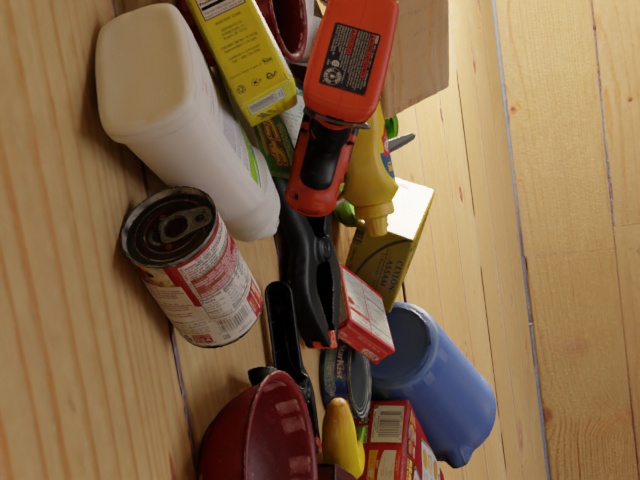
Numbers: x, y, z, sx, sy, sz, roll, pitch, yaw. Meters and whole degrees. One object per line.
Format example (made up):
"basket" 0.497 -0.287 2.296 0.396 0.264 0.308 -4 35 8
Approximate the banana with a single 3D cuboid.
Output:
"banana" 0.022 0.206 1.058 0.198 0.037 0.069 71 16 -71

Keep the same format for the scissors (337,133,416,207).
"scissors" 0.040 -0.106 1.165 0.201 0.016 0.096 -45 119 -41

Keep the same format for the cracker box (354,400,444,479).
"cracker box" 0.086 0.303 1.211 0.213 0.072 0.164 65 27 -50

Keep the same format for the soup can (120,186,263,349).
"soup can" -0.086 0.021 0.737 0.102 0.069 0.068 66 25 -48

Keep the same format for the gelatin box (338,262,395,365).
"gelatin box" 0.038 0.077 1.117 0.073 0.030 0.089 38 27 -34

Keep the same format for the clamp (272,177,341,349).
"clamp" -0.007 0.001 1.048 0.164 0.036 0.210 -38 121 -62

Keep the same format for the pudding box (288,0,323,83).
"pudding box" -0.031 -0.221 1.042 0.113 0.039 0.090 66 26 -51

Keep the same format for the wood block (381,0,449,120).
"wood block" 0.076 -0.236 1.115 0.091 0.090 0.206 55 -13 30

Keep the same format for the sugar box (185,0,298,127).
"sugar box" -0.073 -0.173 0.757 0.176 0.048 0.093 62 -1 3

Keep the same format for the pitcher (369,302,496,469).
"pitcher" 0.118 0.160 1.285 0.145 0.149 0.242 -58 147 -14

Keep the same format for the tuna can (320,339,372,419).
"tuna can" 0.028 0.146 1.130 0.086 0.034 0.086 -5 90 -73

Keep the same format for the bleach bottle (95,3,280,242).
"bleach bottle" -0.080 -0.059 0.782 0.250 0.068 0.102 57 18 -60

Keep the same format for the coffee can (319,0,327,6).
"coffee can" 0.021 -0.327 1.136 0.140 0.103 0.103 57 32 -56

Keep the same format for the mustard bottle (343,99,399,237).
"mustard bottle" 0.043 -0.098 1.069 0.096 0.058 0.191 -65 146 -82

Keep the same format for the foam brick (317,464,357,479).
"foam brick" 0.000 0.239 0.982 0.078 0.051 0.053 52 35 -60

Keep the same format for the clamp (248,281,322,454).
"clamp" -0.029 0.135 0.937 0.120 0.039 0.171 -66 146 -56

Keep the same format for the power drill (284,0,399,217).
"power drill" 0.019 -0.126 0.858 0.188 0.057 0.184 106 -3 -73

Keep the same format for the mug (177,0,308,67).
"mug" -0.063 -0.195 0.856 0.093 0.082 0.117 34 53 -68

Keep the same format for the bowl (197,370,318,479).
"bowl" -0.052 0.183 0.821 0.162 0.055 0.162 -5 90 -73
